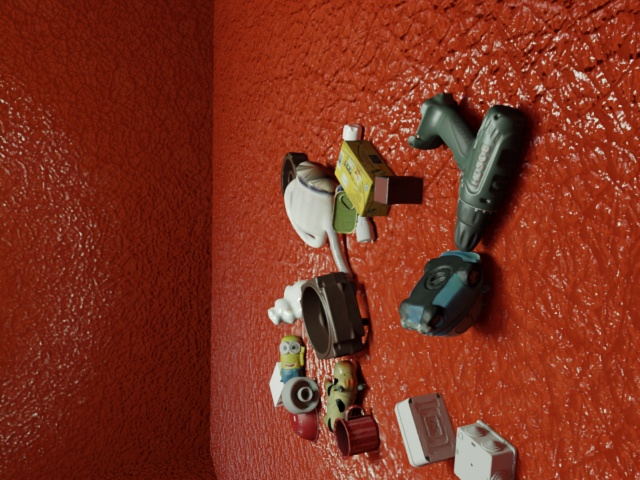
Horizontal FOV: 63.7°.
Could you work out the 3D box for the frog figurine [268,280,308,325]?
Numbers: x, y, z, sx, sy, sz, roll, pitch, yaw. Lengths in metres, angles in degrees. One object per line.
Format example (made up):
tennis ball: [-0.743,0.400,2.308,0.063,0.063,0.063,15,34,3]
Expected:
frog figurine: [-0.073,0.178,1.479,0.140,0.160,0.120,-126,40,-54]

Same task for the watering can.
watering can: [0.004,-0.068,1.356,0.353,0.104,0.219,46,136,41]
